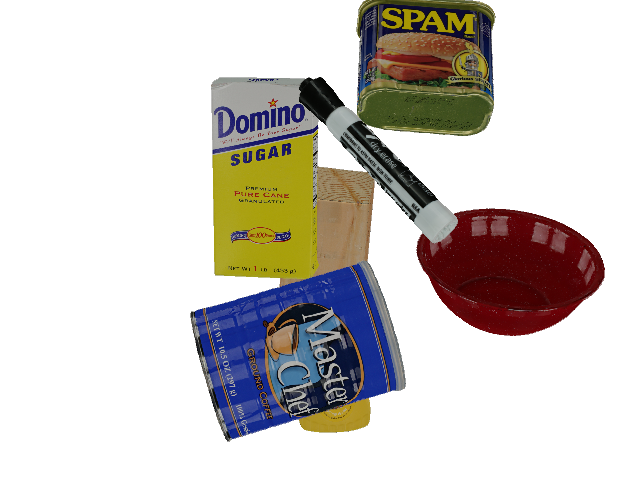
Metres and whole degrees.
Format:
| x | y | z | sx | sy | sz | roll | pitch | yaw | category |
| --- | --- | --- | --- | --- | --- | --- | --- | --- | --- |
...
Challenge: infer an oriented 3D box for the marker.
| x | y | z | sx | sy | sz | roll | pitch | yaw | category |
| --- | --- | --- | --- | --- | --- | --- | --- | --- | --- |
| 0.029 | -0.047 | 0.587 | 0.020 | 0.121 | 0.020 | -36 | -21 | -16 | marker |

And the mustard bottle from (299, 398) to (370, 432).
| x | y | z | sx | sy | sz | roll | pitch | yaw | category |
| --- | --- | --- | --- | --- | --- | --- | --- | --- | --- |
| 0.019 | 0.157 | 1.412 | 0.096 | 0.192 | 0.058 | -1 | 17 | -5 | mustard bottle |

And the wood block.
| x | y | z | sx | sy | sz | roll | pitch | yaw | category |
| --- | --- | --- | --- | --- | --- | --- | --- | --- | --- |
| 0.005 | 0.033 | 1.159 | 0.090 | 0.206 | 0.090 | 6 | 25 | 5 | wood block |

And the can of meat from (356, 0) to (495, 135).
| x | y | z | sx | sy | sz | roll | pitch | yaw | category |
| --- | --- | --- | --- | --- | --- | --- | --- | --- | --- |
| 0.076 | -0.127 | 0.780 | 0.102 | 0.084 | 0.057 | 4 | -28 | -1 | can of meat |

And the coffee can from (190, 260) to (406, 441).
| x | y | z | sx | sy | sz | roll | pitch | yaw | category |
| --- | --- | --- | --- | --- | --- | --- | --- | --- | --- |
| -0.017 | 0.083 | 0.811 | 0.140 | 0.103 | 0.103 | -16 | 1 | -4 | coffee can |

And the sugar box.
| x | y | z | sx | sy | sz | roll | pitch | yaw | category |
| --- | --- | --- | --- | --- | --- | --- | --- | --- | --- |
| -0.049 | -0.056 | 0.956 | 0.093 | 0.176 | 0.048 | 1 | 16 | 7 | sugar box |

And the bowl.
| x | y | z | sx | sy | sz | roll | pitch | yaw | category |
| --- | --- | --- | --- | --- | --- | --- | --- | --- | --- |
| 0.162 | 0.035 | 0.935 | 0.162 | 0.055 | 0.162 | 2 | 33 | -1 | bowl |
